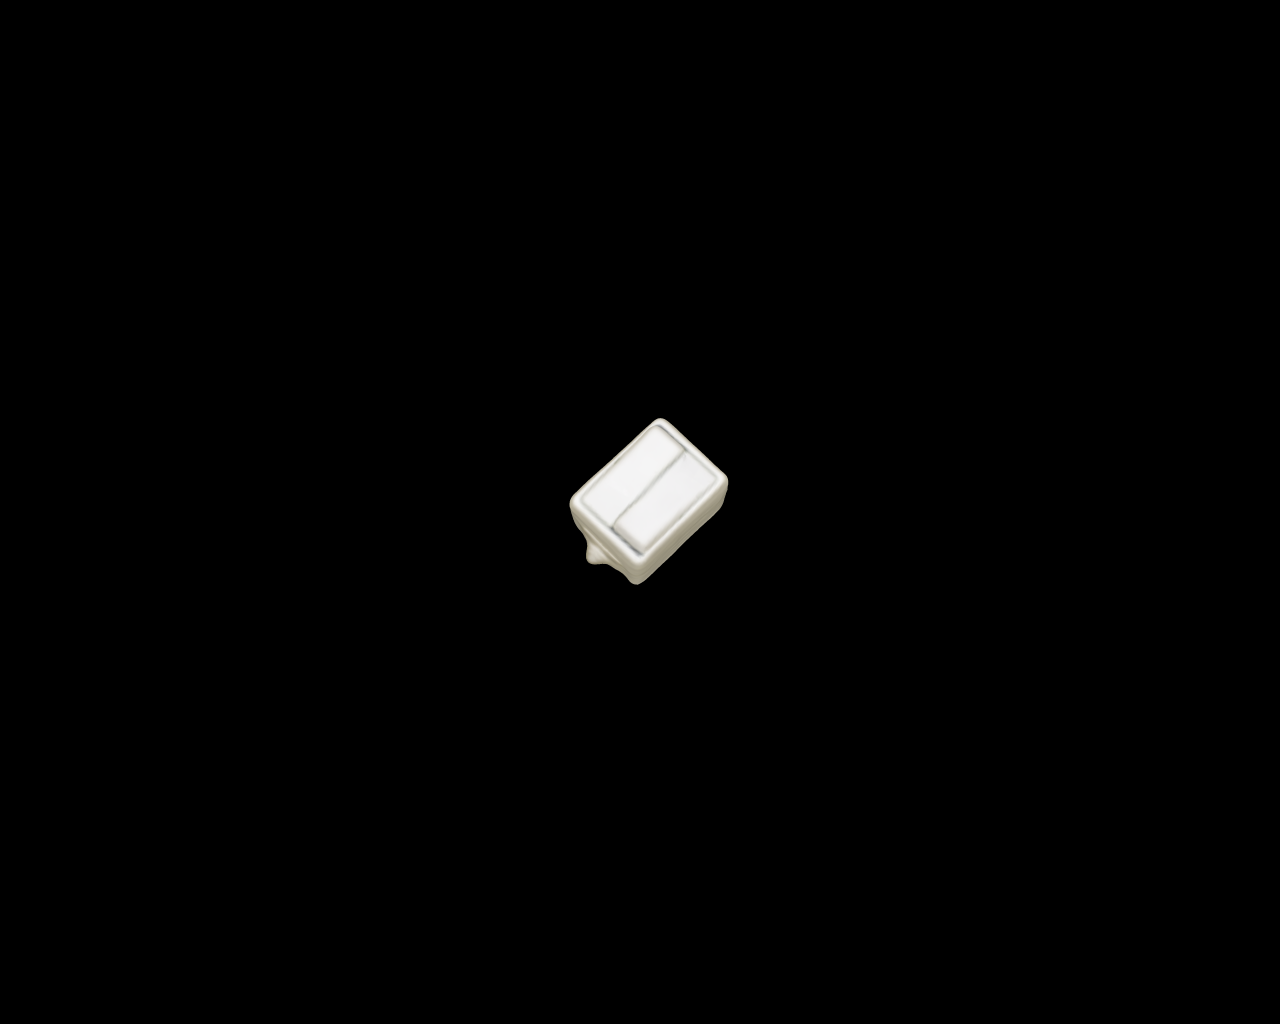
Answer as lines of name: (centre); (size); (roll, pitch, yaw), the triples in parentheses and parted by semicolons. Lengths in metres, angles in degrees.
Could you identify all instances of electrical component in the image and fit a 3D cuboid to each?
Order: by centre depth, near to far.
electrical component: (0.001, -0.003, 0.650); (0.096, 0.062, 0.061); (-43, -12, -11)
